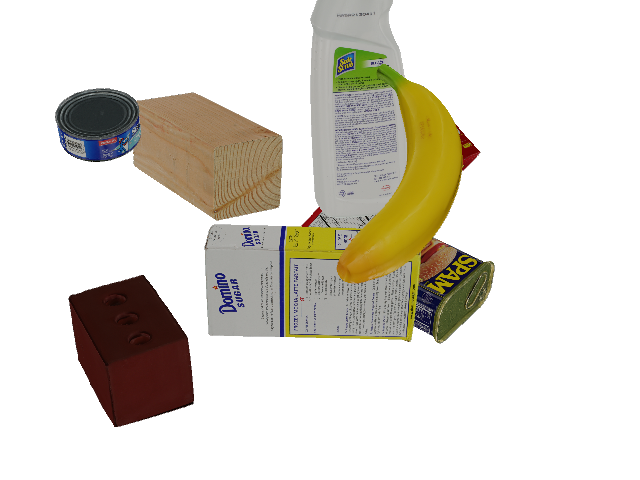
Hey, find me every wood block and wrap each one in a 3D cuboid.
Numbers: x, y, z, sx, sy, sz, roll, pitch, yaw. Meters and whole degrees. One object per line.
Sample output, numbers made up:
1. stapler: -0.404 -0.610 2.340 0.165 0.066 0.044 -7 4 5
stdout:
1. wood block: -0.139 -0.105 1.276 0.090 0.090 0.206 -13 28 -33

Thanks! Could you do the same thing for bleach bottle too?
1. bleach bottle: 0.041 -0.146 1.008 0.102 0.251 0.068 -9 32 -13

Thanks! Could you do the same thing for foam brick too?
1. foam brick: -0.118 0.068 0.663 0.052 0.051 0.078 -16 36 -24

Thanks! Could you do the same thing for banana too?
1. banana: 0.058 -0.041 0.708 0.069 0.197 0.037 8 -42 4

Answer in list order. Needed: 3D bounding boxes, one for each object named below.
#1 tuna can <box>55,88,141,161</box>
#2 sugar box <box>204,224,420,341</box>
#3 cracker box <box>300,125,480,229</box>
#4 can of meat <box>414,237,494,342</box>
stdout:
1. tuna can: -0.230 -0.120 1.108 0.086 0.034 0.086 1 43 -1
2. sugar box: -0.007 0.035 0.898 0.176 0.093 0.048 4 32 3
3. cracker box: 0.065 -0.044 1.251 0.163 0.072 0.214 -26 -17 -52
4. can of meat: 0.111 0.044 1.068 0.084 0.057 0.101 27 44 29
